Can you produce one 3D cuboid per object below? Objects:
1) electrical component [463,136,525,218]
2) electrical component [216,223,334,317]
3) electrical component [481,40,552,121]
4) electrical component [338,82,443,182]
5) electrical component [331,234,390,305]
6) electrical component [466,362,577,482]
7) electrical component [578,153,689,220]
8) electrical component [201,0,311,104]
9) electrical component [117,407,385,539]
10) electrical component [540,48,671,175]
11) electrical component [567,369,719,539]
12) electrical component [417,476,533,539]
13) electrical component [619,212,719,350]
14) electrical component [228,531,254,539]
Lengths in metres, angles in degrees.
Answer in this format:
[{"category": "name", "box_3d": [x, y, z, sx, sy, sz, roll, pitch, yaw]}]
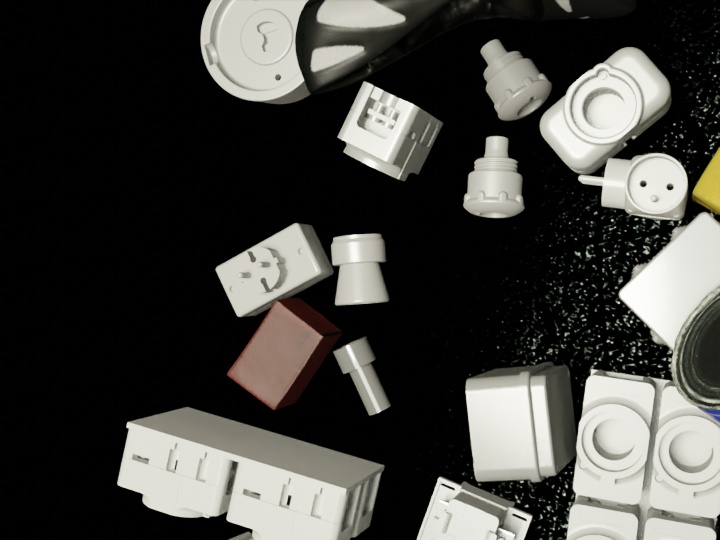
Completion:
[{"category": "electrical component", "box_3d": [0.107, -0.074, 0.849, 0.048, 0.048, 0.062, 2, 83, 17]}, {"category": "electrical component", "box_3d": [-0.077, 0.000, 0.887, 0.083, 0.076, 0.047, -28, 82, 15]}, {"category": "electrical component", "box_3d": [0.118, -0.152, 0.847, 0.048, 0.048, 0.062, -34, 73, 14]}, {"category": "electrical component", "box_3d": [0.024, -0.107, 0.850, 0.050, 0.089, 0.055, 28, 97, 16]}, {"category": "electrical component", "box_3d": [0.000, 0.000, 0.880, 0.045, 0.045, 0.055, -5, 88, 17]}, {"category": "electrical component", "box_3d": [0.124, 0.112, 0.805, 0.057, 0.113, 0.078, -7, 87, 20]}, {"category": "electrical component", "box_3d": [0.204, -0.063, 0.802, 0.079, 0.077, 0.043, 9, 92, 17]}, {"category": "electrical component", "box_3d": [-0.071, -0.190, 0.895, 0.108, 0.060, 0.108, 0, 89, 17]}, {"category": "electrical component", "box_3d": [-0.088, 0.170, 0.873, 0.186, 0.105, 0.060, 14, 93, 17]}, {"category": "electrical component", "box_3d": [0.187, -0.120, 0.816, 0.095, 0.059, 0.053, -40, 79, 13]}, {"category": "electrical component", "box_3d": [0.213, 0.176, 0.805, 0.105, 0.060, 0.186, 7, 91, 17]}, {"category": "electrical component", "box_3d": [0.076, 0.236, 0.844, 0.079, 0.063, 0.121, 21, 95, 16]}, {"category": "electrical component", "box_3d": [0.256, 0.019, 0.799, 0.099, 0.048, 0.099, -46, 78, 11]}, {"category": "electrical component", "box_3d": [-0.095, 0.246, 0.895, 0.077, 0.066, 0.047, -25, 82, 15]}]
